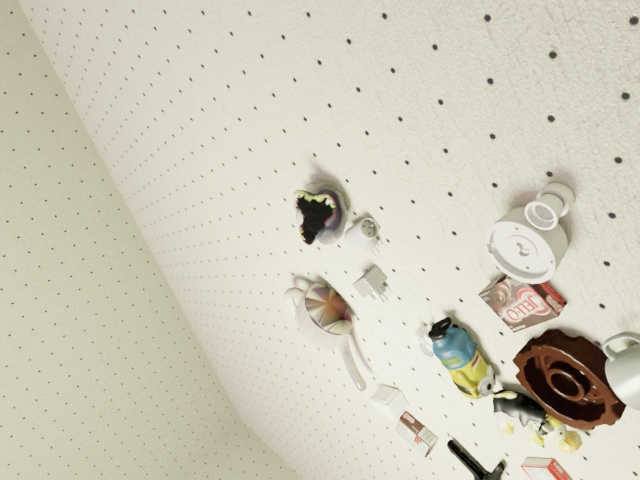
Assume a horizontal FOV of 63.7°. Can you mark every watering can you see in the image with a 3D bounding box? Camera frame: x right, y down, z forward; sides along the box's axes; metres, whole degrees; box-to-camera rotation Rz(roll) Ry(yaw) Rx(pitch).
[{"bbox_3d":[0.031,0.251,1.399,0.105,0.350,0.220,-37,-14,-29],"label":"watering can"}]

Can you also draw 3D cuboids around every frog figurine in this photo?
[{"bbox_3d":[0.003,-0.056,1.120,0.122,0.138,0.159,-34,-4,8],"label":"frog figurine"}]
